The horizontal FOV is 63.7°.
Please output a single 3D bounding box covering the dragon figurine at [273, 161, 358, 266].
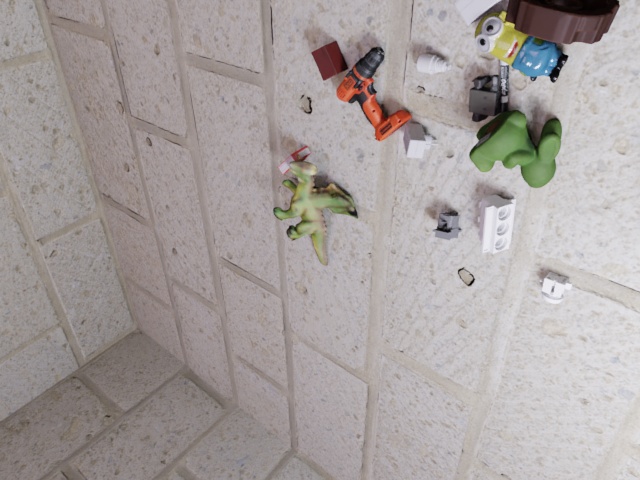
[{"bbox_3d":[0.005,-0.078,1.555,0.242,0.125,0.403,-6,129,41],"label":"dragon figurine"}]
